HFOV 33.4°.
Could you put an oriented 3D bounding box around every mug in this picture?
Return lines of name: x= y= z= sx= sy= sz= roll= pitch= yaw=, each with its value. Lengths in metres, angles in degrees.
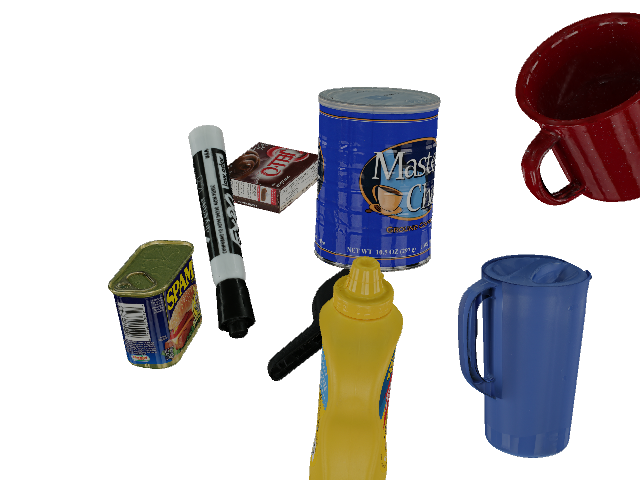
mug: x=0.169 y=-0.069 z=0.650 sx=0.093 sy=0.117 sz=0.081 roll=31 pitch=-16 yaw=49

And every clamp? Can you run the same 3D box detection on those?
clamp: x=0.032 y=0.089 z=1.087 sx=0.120 sy=0.171 sz=0.039 roll=16 pitch=-40 yaw=18

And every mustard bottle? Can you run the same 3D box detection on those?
mustard bottle: x=0.025 y=0.097 z=0.755 sx=0.058 sy=0.192 sz=0.096 roll=6 pitch=30 yaw=4

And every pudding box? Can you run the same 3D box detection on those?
pudding box: x=-0.063 y=-0.079 z=1.322 sx=0.090 sy=0.039 sz=0.113 roll=13 pitch=34 yaw=23

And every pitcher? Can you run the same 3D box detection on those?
pitcher: x=0.257 y=0.147 z=1.348 sx=0.149 sy=0.243 sz=0.144 roll=5 pitch=16 yaw=18

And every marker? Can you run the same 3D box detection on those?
marker: x=-0.052 y=-0.006 z=0.559 sx=0.020 sy=0.121 sz=0.020 roll=-10 pitch=-26 yaw=-5

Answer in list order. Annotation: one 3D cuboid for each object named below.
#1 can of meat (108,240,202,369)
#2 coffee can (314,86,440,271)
can of meat: x=-0.151 y=0.060 z=1.001 sx=0.057 sy=0.084 sz=0.102 roll=1 pitch=27 yaw=15
coffee can: x=0.047 y=-0.055 z=0.916 sx=0.103 sy=0.140 sz=0.103 roll=2 pitch=16 yaw=-1
